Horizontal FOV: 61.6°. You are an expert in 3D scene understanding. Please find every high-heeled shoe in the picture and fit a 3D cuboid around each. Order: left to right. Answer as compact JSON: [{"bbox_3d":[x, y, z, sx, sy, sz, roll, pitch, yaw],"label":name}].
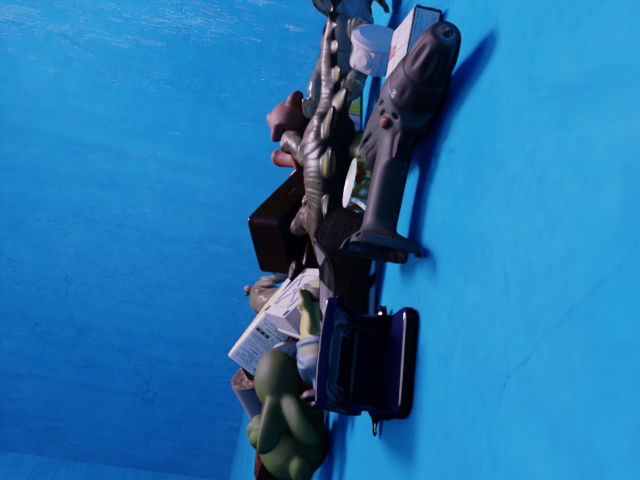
[{"bbox_3d":[0.037,0.069,0.718,0.249,0.086,0.145,-80,-15,-55],"label":"high-heeled shoe"}]

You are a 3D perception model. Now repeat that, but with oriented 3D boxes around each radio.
[{"bbox_3d":[-0.050,-0.038,1.075,0.229,0.073,0.130,-51,-40,-50],"label":"radio"}]

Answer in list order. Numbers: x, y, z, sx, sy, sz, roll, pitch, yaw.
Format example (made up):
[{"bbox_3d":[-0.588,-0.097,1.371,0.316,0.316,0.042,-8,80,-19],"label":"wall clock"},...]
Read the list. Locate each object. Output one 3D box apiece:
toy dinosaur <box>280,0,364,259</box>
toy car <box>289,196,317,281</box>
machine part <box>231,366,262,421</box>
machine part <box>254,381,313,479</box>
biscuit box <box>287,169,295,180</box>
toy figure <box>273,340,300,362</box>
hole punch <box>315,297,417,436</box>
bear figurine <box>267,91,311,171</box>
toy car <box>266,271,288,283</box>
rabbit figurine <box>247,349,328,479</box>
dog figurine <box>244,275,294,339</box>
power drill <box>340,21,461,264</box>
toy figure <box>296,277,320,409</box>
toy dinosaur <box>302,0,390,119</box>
[{"bbox_3d":[0.016,-0.138,0.871,0.199,0.105,0.470,-166,70,-67],"label":"toy dinosaur"},{"bbox_3d":[-0.002,-0.003,1.000,0.053,0.089,0.202,148,132,-74],"label":"toy car"},{"bbox_3d":[-0.119,0.344,1.124,0.079,0.079,0.242,-93,-15,-62],"label":"machine part"},{"bbox_3d":[-0.057,0.314,0.964,0.201,0.087,0.200,-88,12,-58],"label":"machine part"},{"bbox_3d":[-0.024,-0.142,1.196,0.202,0.062,0.059,-56,28,7],"label":"biscuit box"},{"bbox_3d":[-0.030,0.181,0.873,0.064,0.154,0.058,57,-174,-1],"label":"toy figure"},{"bbox_3d":[0.038,0.123,0.549,0.115,0.092,0.142,110,165,-69],"label":"hole punch"},{"bbox_3d":[-0.060,-0.214,1.065,0.195,0.132,0.120,30,-98,-59],"label":"bear figurine"},{"bbox_3d":[-0.046,0.045,1.178,0.103,0.161,0.109,-4,60,36],"label":"toy car"},{"bbox_3d":[-0.058,0.246,0.760,0.159,0.121,0.170,-111,8,-76],"label":"rabbit figurine"},{"bbox_3d":[-0.105,0.164,1.244,0.191,0.172,0.121,-79,-8,-72],"label":"dog figurine"},{"bbox_3d":[0.079,-0.084,0.567,0.232,0.086,0.207,129,147,-77],"label":"power drill"},{"bbox_3d":[0.011,0.137,0.747,0.082,0.089,0.180,105,165,-58],"label":"toy figure"},{"bbox_3d":[0.047,-0.340,0.967,0.192,0.131,0.404,-57,-14,-53],"label":"toy dinosaur"}]
